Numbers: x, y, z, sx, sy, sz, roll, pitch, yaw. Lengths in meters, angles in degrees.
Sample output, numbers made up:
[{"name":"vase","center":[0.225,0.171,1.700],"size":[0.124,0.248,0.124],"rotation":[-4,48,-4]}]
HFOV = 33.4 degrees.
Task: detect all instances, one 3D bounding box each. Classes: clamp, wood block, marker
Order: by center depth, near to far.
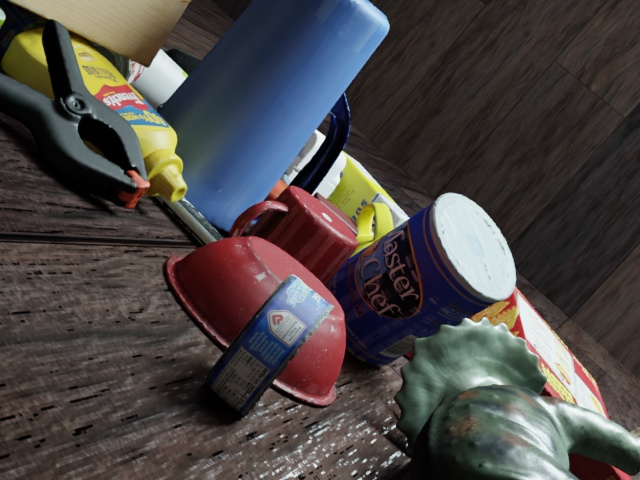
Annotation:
[{"name":"clamp","center":[-0.197,-0.091,0.787],"size":[0.120,0.039,0.171],"rotation":[-26,71,-42]},{"name":"wood block","center":[-0.214,-0.234,0.893],"size":[0.090,0.091,0.205],"rotation":[40,12,34]},{"name":"marker","center":[-0.114,-0.023,0.895],"size":[0.121,0.020,0.020],"rotation":[45,11,20]},{"name":"clamp","center":[-0.162,-0.206,1.345],"size":[0.164,0.036,0.210],"rotation":[34,-6,-40]}]

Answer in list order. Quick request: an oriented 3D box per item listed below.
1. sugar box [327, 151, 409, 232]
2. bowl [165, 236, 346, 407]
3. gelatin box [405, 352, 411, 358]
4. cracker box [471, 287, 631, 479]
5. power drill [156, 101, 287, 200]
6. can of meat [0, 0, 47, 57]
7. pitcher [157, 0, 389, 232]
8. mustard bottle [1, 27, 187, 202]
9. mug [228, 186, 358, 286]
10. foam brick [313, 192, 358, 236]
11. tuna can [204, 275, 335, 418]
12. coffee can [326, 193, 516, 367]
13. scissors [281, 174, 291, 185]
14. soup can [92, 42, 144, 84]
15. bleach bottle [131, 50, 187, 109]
[{"name":"sugar box","center":[0.043,-0.027,1.289],"size":[0.048,0.093,0.176],"rotation":[32,12,-36]},{"name":"bowl","center":[-0.034,0.047,0.786],"size":[0.162,0.055,0.162],"rotation":[39,11,-9]},{"name":"gelatin box","center":[0.090,0.093,1.119],"size":[0.073,0.030,0.089],"rotation":[36,10,-20]},{"name":"cracker box","center":[0.228,0.160,1.095],"size":[0.164,0.072,0.213],"rotation":[49,17,-13]},{"name":"power drill","center":[-0.076,-0.067,1.118],"size":[0.188,0.057,0.184],"rotation":[45,11,25]},{"name":"can of meat","center":[-0.263,-0.191,0.967],"size":[0.084,0.057,0.102],"rotation":[48,13,22]},{"name":"pitcher","center":[-0.044,-0.130,0.971],"size":[0.145,0.243,0.149],"rotation":[43,12,13]},{"name":"mustard bottle","center":[-0.174,-0.099,0.882],"size":[0.192,0.058,0.096],"rotation":[46,23,22]},{"name":"mug","center":[-0.029,0.003,0.920],"size":[0.117,0.081,0.093],"rotation":[32,13,-42]},{"name":"foam brick","center":[-0.007,0.001,1.022],"size":[0.051,0.078,0.053],"rotation":[38,10,-8]},{"name":"tuna can","center":[-0.031,0.063,0.639],"size":[0.034,0.086,0.086],"rotation":[39,10,2]},{"name":"coffee can","center":[0.085,0.037,0.936],"size":[0.102,0.141,0.103],"rotation":[30,42,-31]},{"name":"scissors","center":[-0.030,-0.053,1.242],"size":[0.202,0.016,0.096],"rotation":[60,10,26]},{"name":"soup can","center":[-0.214,-0.181,1.068],"size":[0.068,0.068,0.102],"rotation":[39,11,-10]},{"name":"bleach bottle","center":[-0.179,-0.177,1.210],"size":[0.250,0.068,0.102],"rotation":[39,10,-20]}]
